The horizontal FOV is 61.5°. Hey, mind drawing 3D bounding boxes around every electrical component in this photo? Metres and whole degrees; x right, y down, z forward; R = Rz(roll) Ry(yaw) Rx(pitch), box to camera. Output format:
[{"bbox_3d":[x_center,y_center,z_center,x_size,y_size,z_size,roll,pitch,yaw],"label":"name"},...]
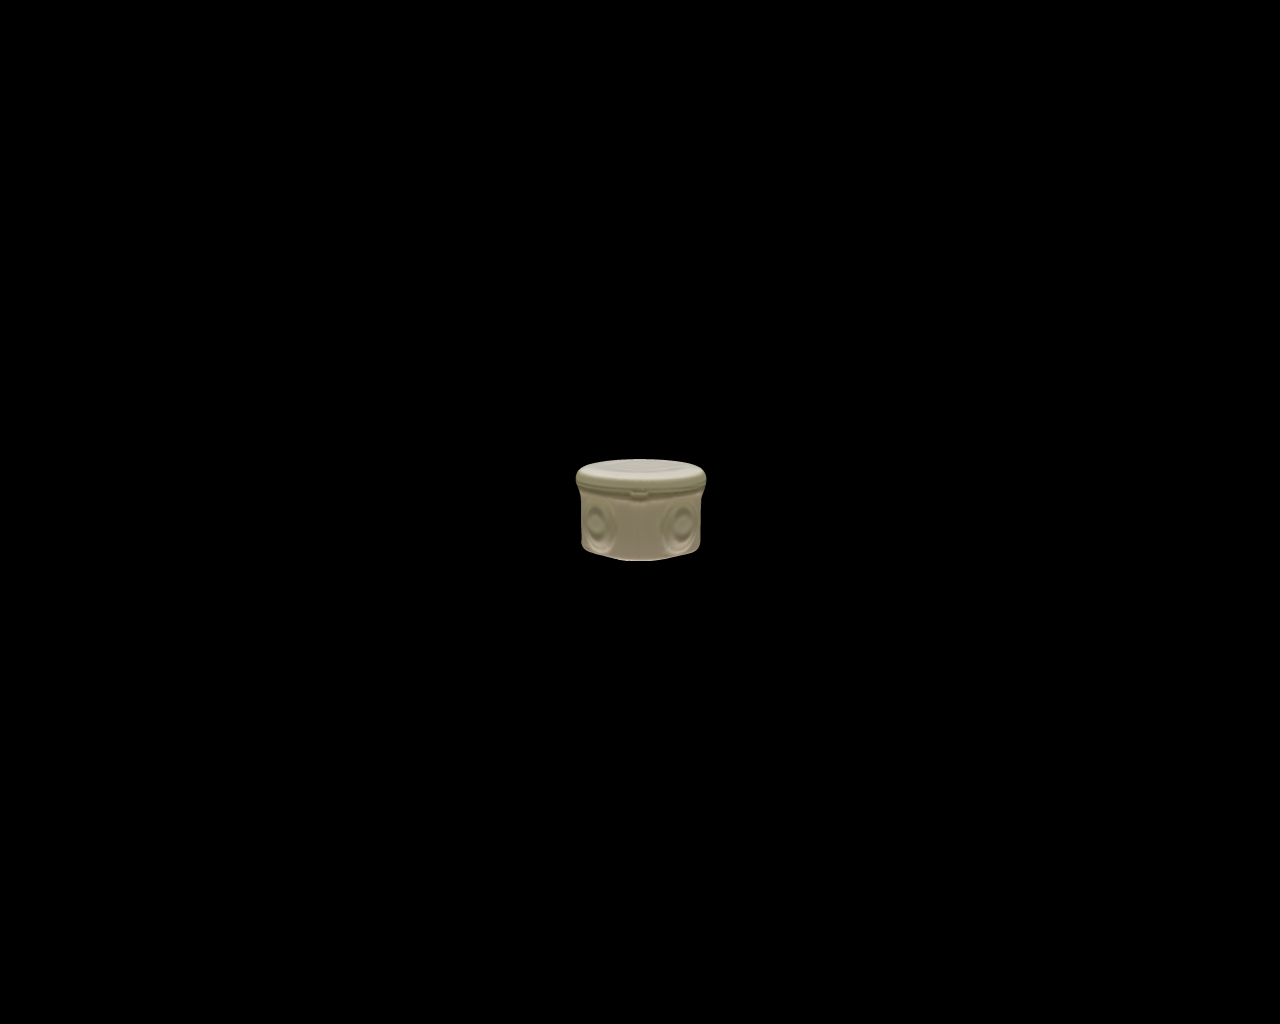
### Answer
[{"bbox_3d":[0.001,-0.003,0.650,0.080,0.051,0.080,0,11,0],"label":"electrical component"}]
